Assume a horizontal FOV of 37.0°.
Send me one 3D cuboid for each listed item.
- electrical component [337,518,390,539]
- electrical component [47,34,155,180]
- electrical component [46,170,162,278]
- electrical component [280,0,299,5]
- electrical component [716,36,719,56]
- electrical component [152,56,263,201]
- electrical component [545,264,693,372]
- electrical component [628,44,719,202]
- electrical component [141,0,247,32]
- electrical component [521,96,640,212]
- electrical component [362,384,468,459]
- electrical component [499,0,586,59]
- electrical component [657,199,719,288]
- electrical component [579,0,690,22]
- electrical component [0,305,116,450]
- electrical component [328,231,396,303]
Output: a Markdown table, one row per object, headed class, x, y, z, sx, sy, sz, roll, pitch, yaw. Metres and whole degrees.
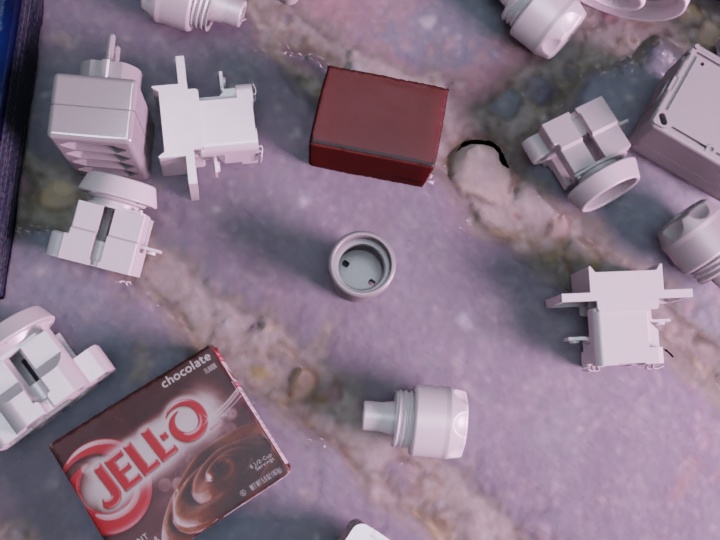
| class | x | y | z | sx | sy | sz | roll | pitch | yaw |
| --- | --- | --- | --- | --- | --- | --- | --- | --- | --- |
| electrical component | -0.007 | 0.193 | 0.617 | 0.050 | 0.055 | 0.089 | 34 | 80 | 2 |
| electrical component | -0.151 | -0.102 | 0.644 | 0.047 | 0.083 | 0.075 | 4 | 80 | -3 |
| electrical component | -0.151 | -0.028 | 0.651 | 0.066 | 0.048 | 0.055 | 14 | 87 | -1 |
| electrical component | -0.033 | -0.225 | 0.687 | 0.050 | 0.055 | 0.089 | 41 | 80 | 3 |
| electrical component | 0.287 | -0.138 | 0.700 | 0.077 | 0.044 | 0.079 | -31 | 84 | -9 |
| electrical component | -0.094 | -0.088 | 0.667 | 0.064 | 0.042 | 0.081 | -6 | 81 | -7 |
| electrical component | 0.160 | 0.030 | 0.664 | 0.081 | 0.042 | 0.063 | -3 | 84 | -4 |
| electrical component | 0.227 | -0.085 | 0.678 | 0.096 | 0.061 | 0.061 | 31 | 80 | 2 |
| electrical component | -0.104 | -0.171 | 0.680 | 0.062 | 0.043 | 0.043 | 18 | 80 | -2 |
| electrical component | 0.144 | -0.071 | 0.679 | 0.066 | 0.048 | 0.055 | -26 | 76 | -8 |
| electrical component | 0.032 | 0.090 | 0.644 | 0.062 | 0.043 | 0.043 | 5 | 80 | -1 |
| electrical component | 0.111 | -0.169 | 0.694 | 0.062 | 0.043 | 0.043 | 40 | 80 | 5 |
| electrical component | 0.220 | -0.010 | 0.674 | 0.043 | 0.043 | 0.062 | -37 | 86 | -9 |
| electrical component | 0.171 | -0.200 | 0.677 | 0.099 | 0.099 | 0.064 | 21 | 85 | 0 |
| electrical component | -0.192 | 0.058 | 0.627 | 0.078 | 0.058 | 0.057 | -37 | 87 | -9 |
| electrical component | 0.000 | 0.000 | 0.655 | 0.040 | 0.046 | 0.040 | 1 | 80 | -4 |
